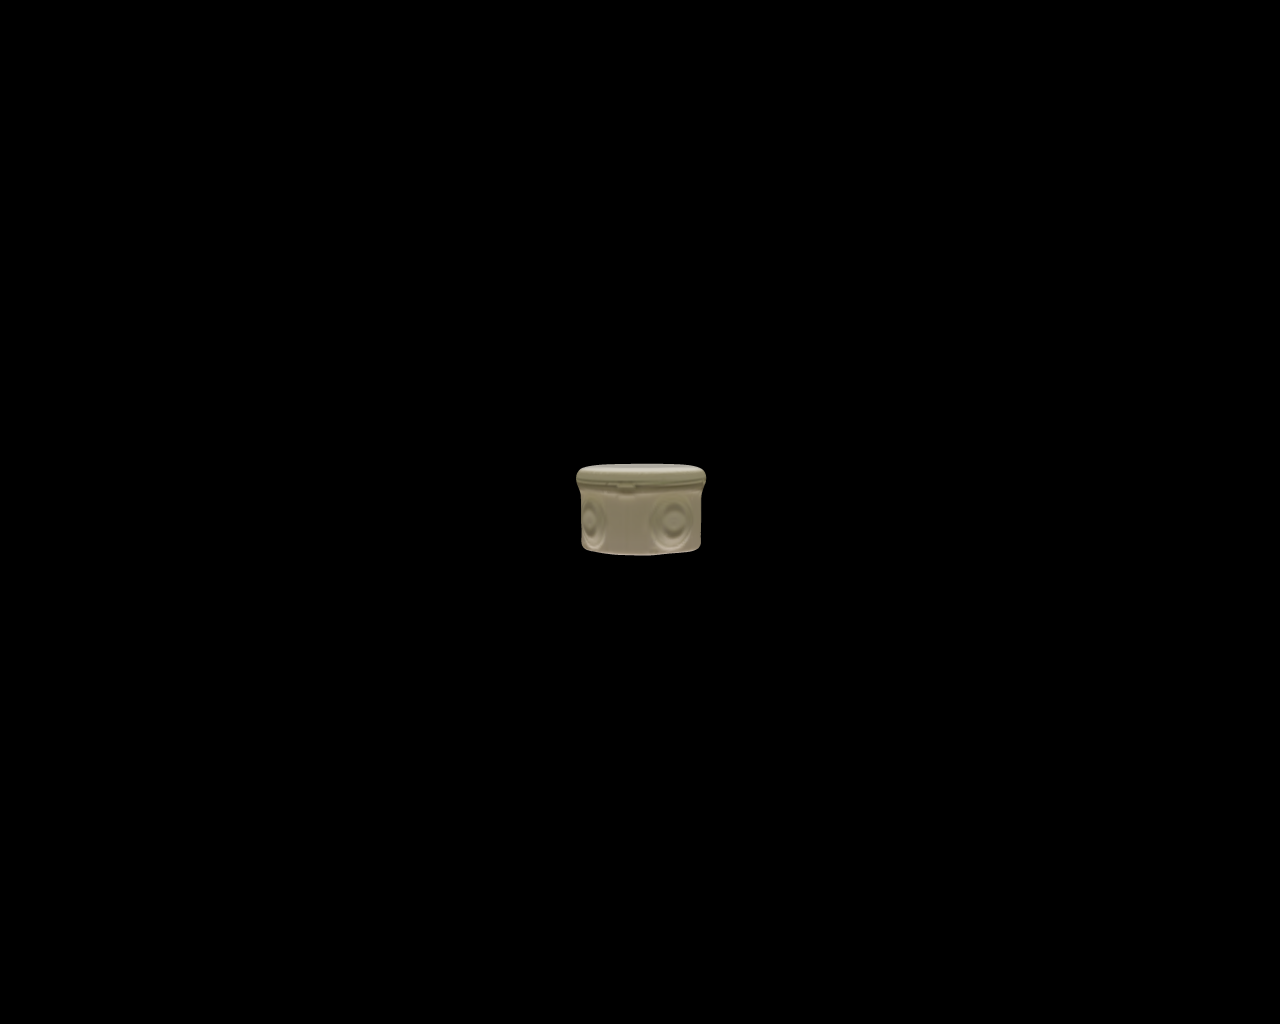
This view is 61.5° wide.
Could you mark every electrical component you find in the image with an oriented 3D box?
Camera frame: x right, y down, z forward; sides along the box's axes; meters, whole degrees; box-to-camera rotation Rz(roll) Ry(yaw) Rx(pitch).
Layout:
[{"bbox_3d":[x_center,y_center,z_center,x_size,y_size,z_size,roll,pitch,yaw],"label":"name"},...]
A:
[{"bbox_3d":[0.001,-0.003,0.650,0.080,0.051,0.080,0,5,0],"label":"electrical component"}]
